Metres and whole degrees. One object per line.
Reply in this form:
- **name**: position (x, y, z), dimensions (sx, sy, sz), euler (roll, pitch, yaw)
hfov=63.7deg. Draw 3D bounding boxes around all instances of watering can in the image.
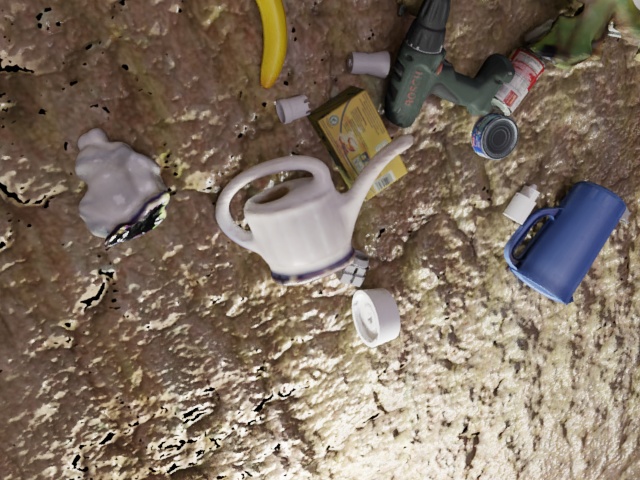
- **watering can**: position (0.003, -0.043, 0.849), dimensions (0.347, 0.106, 0.220), euler (-14, 118, 11)

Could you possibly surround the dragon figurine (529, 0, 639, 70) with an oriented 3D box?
- **dragon figurine**: position (0.417, -0.408, 0.852), dimensions (0.410, 0.122, 0.244), euler (14, 85, -6)

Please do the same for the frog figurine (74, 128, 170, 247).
- **frog figurine**: position (-0.309, -0.082, 0.775), dimensions (0.137, 0.123, 0.160), euler (-42, 81, 9)
